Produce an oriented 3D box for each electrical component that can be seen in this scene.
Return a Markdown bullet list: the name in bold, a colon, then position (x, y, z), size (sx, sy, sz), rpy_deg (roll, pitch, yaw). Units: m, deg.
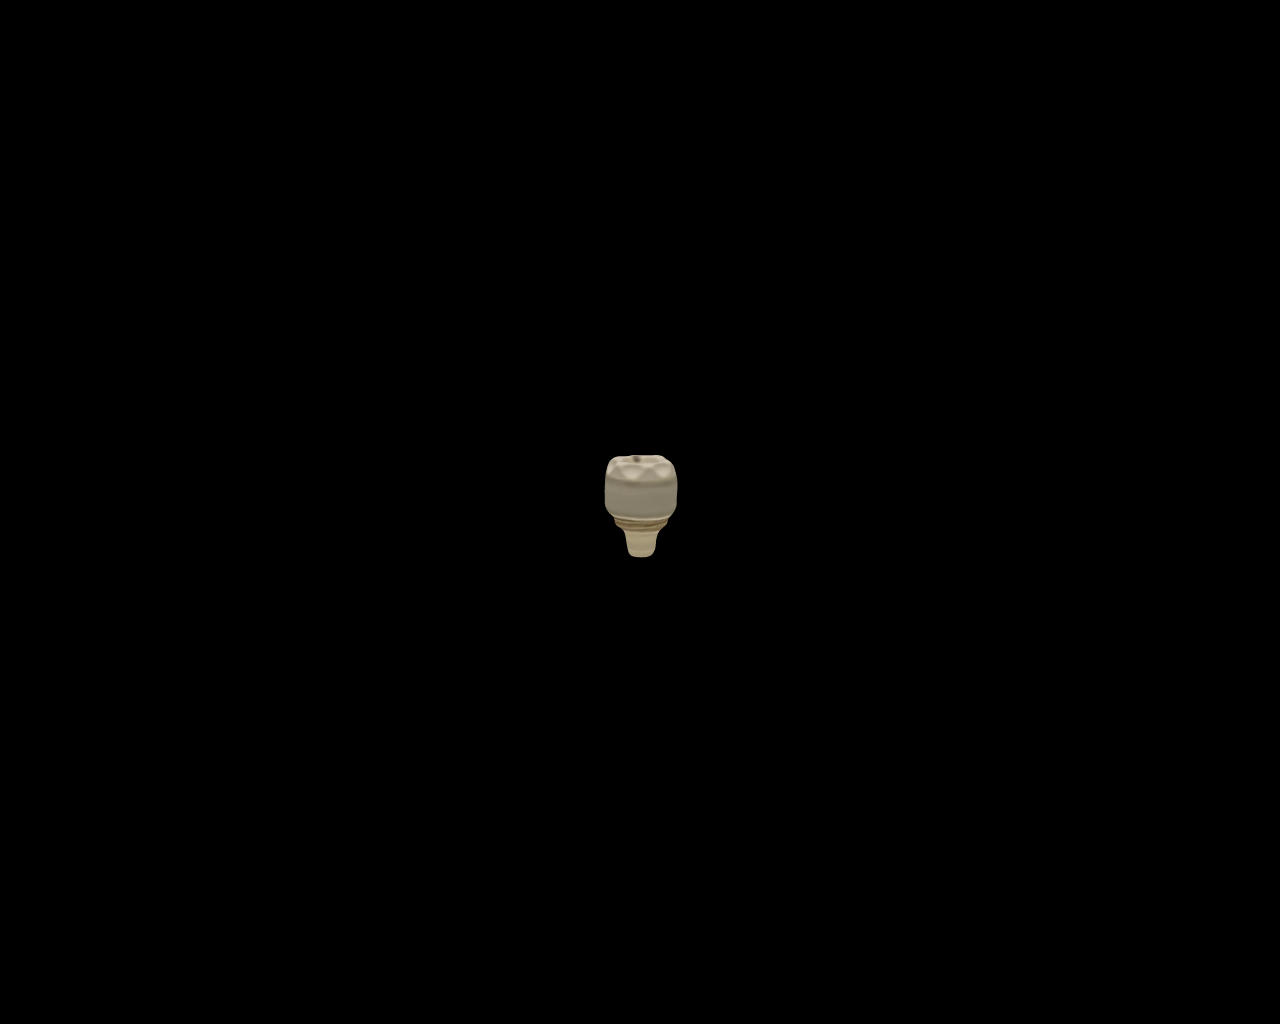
- **electrical component**: position (0.001, -0.003, 0.650), size (0.043, 0.062, 0.043), rpy_deg (0, 14, 0)
